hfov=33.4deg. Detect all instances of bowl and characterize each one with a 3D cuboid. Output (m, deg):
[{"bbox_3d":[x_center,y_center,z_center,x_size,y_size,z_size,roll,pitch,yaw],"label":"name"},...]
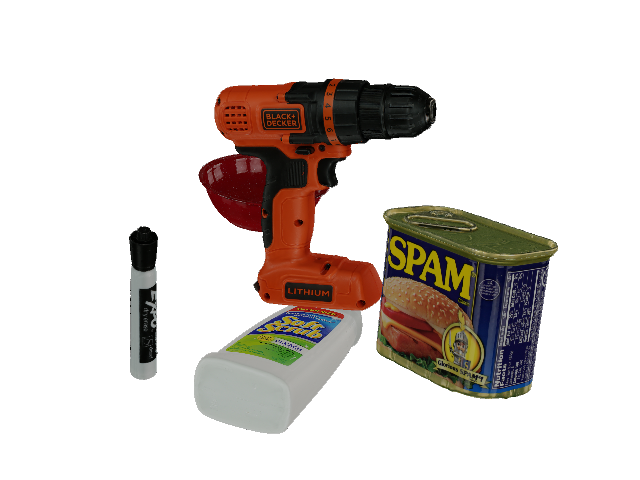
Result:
[{"bbox_3d":[-0.070,-0.054,1.312,0.162,0.055,0.162,5,26,-2],"label":"bowl"}]

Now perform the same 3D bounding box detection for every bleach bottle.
[{"bbox_3d":[-0.027,0.105,1.080,0.103,0.068,0.250,13,22,18],"label":"bleach bottle"}]

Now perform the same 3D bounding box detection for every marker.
[{"bbox_3d":[-0.121,0.044,0.730,0.020,0.121,0.020,4,33,-3],"label":"marker"}]

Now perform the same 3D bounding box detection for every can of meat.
[{"bbox_3d":[0.077,0.033,0.598,0.057,0.084,0.102,-7,19,-36],"label":"can of meat"}]

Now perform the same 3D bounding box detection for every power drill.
[{"bbox_3d":[0.008,-0.039,0.872,0.185,0.188,0.057,3,19,23],"label":"power drill"}]
